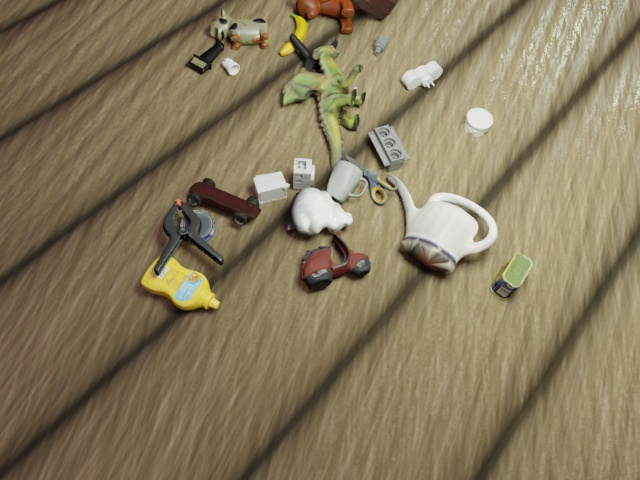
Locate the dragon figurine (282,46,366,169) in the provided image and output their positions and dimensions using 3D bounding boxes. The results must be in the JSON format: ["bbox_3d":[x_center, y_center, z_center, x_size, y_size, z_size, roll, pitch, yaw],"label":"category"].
[{"bbox_3d":[0.001,-0.419,1.553,0.243,0.120,0.416,13,74,16],"label":"dragon figurine"}]

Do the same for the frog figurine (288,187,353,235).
[{"bbox_3d":[0.004,-0.068,1.346,0.160,0.120,0.140,12,42,15],"label":"frog figurine"}]

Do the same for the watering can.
[{"bbox_3d":[0.288,-0.045,1.369,0.350,0.102,0.228,26,64,25],"label":"watering can"}]
